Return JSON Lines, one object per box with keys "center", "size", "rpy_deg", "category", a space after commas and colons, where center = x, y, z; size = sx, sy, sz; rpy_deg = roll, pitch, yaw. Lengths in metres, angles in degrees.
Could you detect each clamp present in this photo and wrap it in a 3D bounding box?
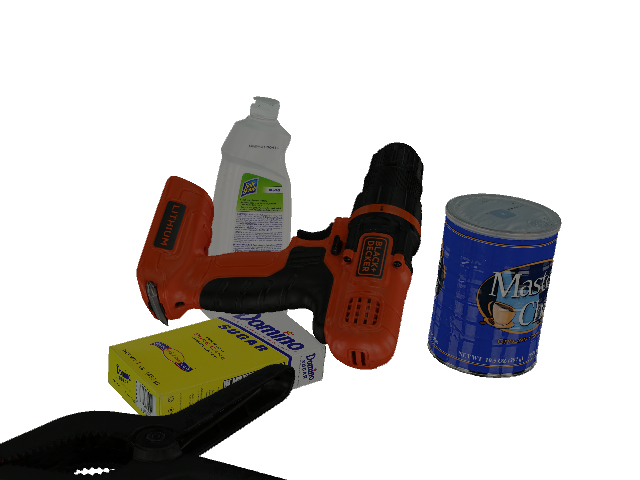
{"center": [-0.087, 0.118, 0.590], "size": [0.209, 0.036, 0.164], "rpy_deg": [-1, 21, -11], "category": "clamp"}

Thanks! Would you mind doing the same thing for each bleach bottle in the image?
{"center": [-0.071, -0.033, 1.189], "size": [0.102, 0.251, 0.068], "rpy_deg": [-1, 19, -32], "category": "bleach bottle"}

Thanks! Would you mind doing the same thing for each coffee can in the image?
{"center": [0.157, 0.039, 0.974], "size": [0.103, 0.140, 0.103], "rpy_deg": [4, 21, -2], "category": "coffee can"}

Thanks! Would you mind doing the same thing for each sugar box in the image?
{"center": [-0.092, 0.110, 0.962], "size": [0.175, 0.048, 0.093], "rpy_deg": [-16, 34, -35], "category": "sugar box"}

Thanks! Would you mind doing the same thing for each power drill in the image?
{"center": [-0.023, -0.001, 0.754], "size": [0.188, 0.184, 0.057], "rpy_deg": [4, -38, 13], "category": "power drill"}
